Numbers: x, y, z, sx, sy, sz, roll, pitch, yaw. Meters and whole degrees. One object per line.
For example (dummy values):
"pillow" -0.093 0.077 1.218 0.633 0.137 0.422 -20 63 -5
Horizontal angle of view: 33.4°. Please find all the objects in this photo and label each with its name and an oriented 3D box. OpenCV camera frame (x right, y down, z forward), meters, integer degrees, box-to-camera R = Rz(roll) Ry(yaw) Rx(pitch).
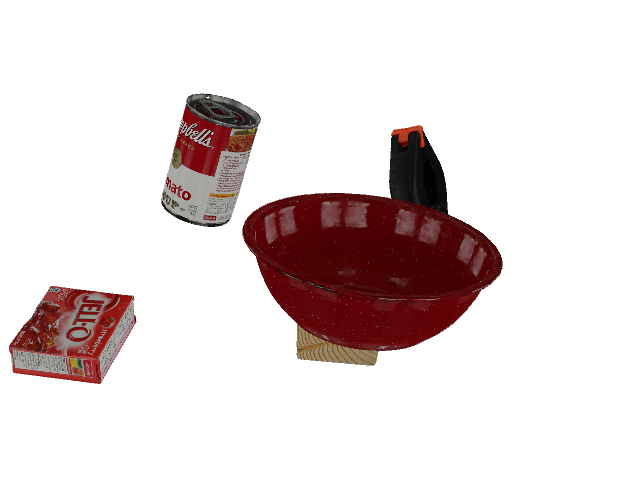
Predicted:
"wood block" 0.033 0.056 1.247 0.091 0.090 0.206 4 23 7
"bowl" 0.029 0.024 0.669 0.162 0.055 0.162 6 22 -3
"gelatin box" -0.196 0.073 0.855 0.073 0.030 0.089 6 32 9
"clamp" 0.088 -0.009 0.913 0.039 0.171 0.120 -13 17 24
"soup can" -0.100 -0.072 0.961 0.068 0.102 0.068 15 25 -7
